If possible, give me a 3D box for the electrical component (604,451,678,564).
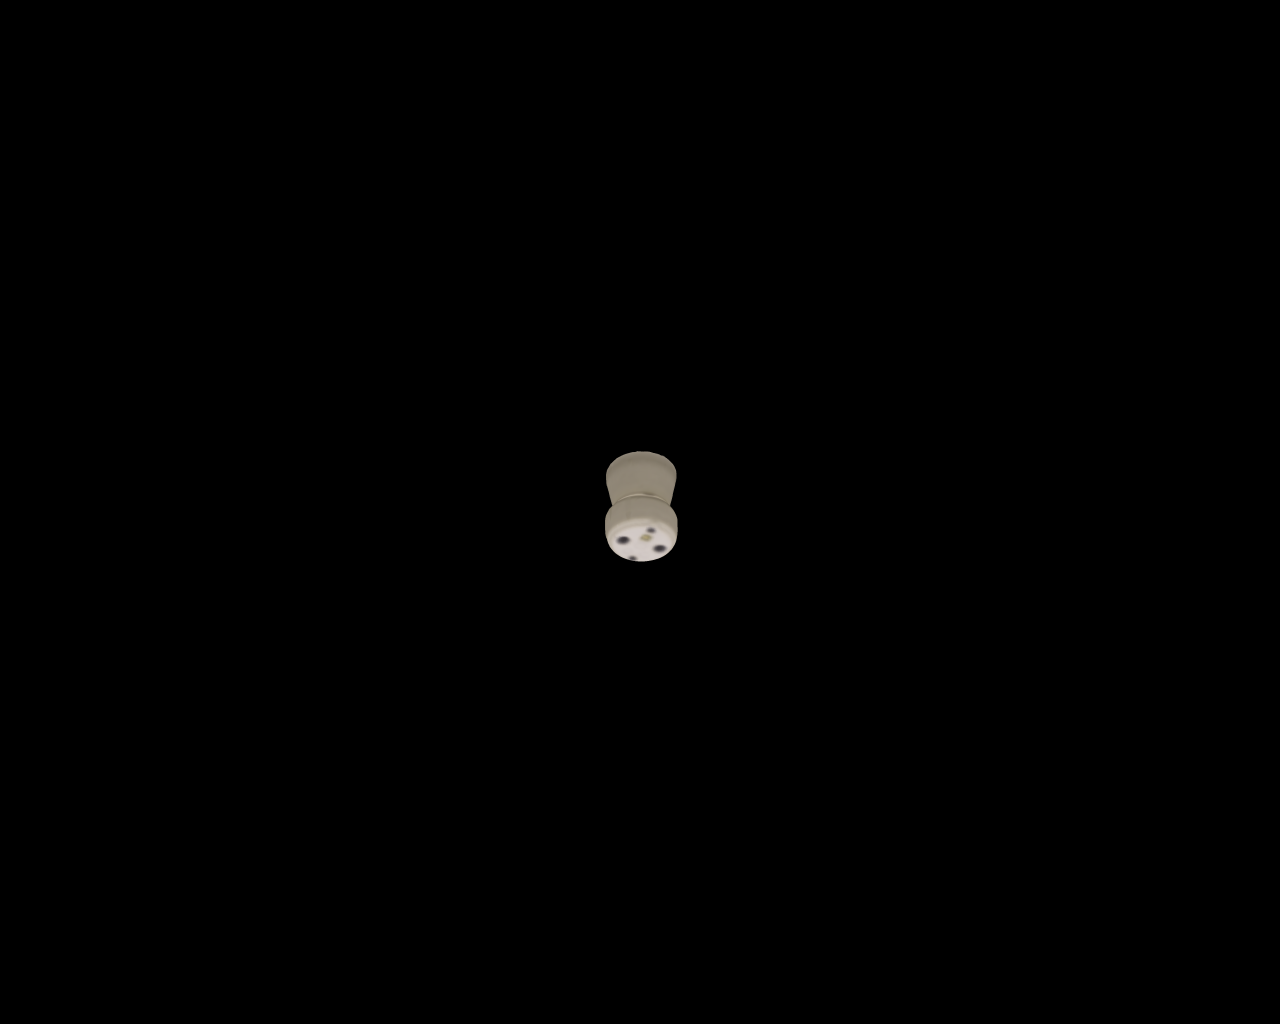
[{"bbox_3d":[0.001,-0.003,0.650,0.045,0.055,0.044,0,-38,0],"label":"electrical component"}]
